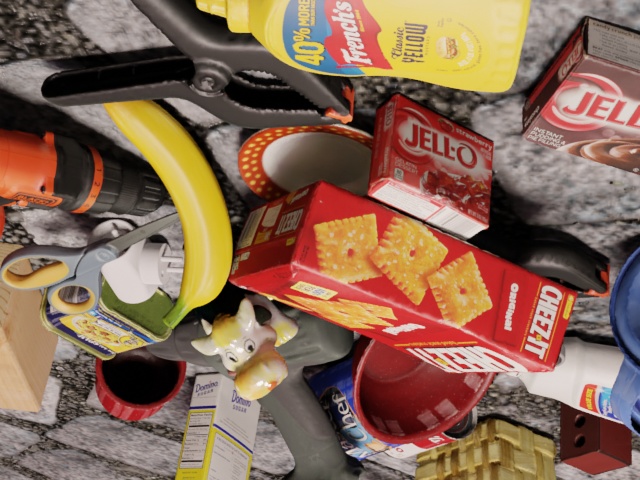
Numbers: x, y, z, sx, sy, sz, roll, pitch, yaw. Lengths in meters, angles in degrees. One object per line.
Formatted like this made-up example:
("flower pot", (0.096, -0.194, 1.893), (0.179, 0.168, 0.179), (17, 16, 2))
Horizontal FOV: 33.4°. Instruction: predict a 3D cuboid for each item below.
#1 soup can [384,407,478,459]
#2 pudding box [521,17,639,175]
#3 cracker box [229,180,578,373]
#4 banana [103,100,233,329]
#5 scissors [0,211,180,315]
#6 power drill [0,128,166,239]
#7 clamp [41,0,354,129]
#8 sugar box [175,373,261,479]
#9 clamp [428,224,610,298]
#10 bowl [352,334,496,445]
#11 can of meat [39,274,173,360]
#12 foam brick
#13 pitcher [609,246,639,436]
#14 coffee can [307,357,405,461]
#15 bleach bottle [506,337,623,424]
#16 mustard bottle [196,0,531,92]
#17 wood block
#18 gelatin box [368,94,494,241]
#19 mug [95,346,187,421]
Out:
("soup can", (0.111, 0.192, 1.148), (0.068, 0.068, 0.102), (24, 146, -25))
("pudding box", (0.198, -0.086, 0.681), (0.113, 0.039, 0.090), (14, 149, -9))
("cracker box", (0.054, 0.036, 0.801), (0.213, 0.072, 0.164), (24, 166, -17))
("banana", (-0.105, -0.028, 0.802), (0.037, 0.069, 0.198), (23, 131, 55))
("scissors", (-0.176, 0.022, 0.898), (0.202, 0.016, 0.096), (-11, 138, 20))
("power drill", (-0.241, -0.036, 0.844), (0.188, 0.057, 0.184), (-17, 158, 41))
("clamp", (-0.074, -0.122, 0.693), (0.210, 0.036, 0.165), (11, 149, -9))
("sugar box", (-0.117, 0.247, 1.194), (0.048, 0.176, 0.093), (-9, 145, 24))
("clamp", (0.150, 0.022, 0.881), (0.171, 0.039, 0.120), (17, 161, -10))
("bowl", (0.087, 0.104, 0.968), (0.162, 0.162, 0.055), (37, -178, -39))
("can of meat", (-0.204, 0.069, 1.033), (0.084, 0.057, 0.102), (-18, 141, 35))
("foam brick", (0.284, 0.194, 1.098), (0.051, 0.078, 0.053), (26, 144, -26))
("pitcher", (0.336, 0.099, 0.866), (0.149, 0.145, 0.242), (-16, 144, 33))
("coffee can", (0.055, 0.164, 1.081), (0.102, 0.102, 0.141), (25, 146, -25))
("bleach bottle", (0.294, 0.142, 1.024), (0.251, 0.068, 0.103), (12, 150, -2))
("mustard bottle", (0.023, -0.136, 0.624), (0.191, 0.058, 0.096), (6, 149, 5))
("wood block", (-0.330, 0.089, 1.066), (0.090, 0.090, 0.206), (8, 150, 1))
("gelatin box", (0.078, -0.051, 0.739), (0.089, 0.073, 0.030), (24, 146, -24))
("mug", (-0.202, 0.135, 1.126), (0.117, 0.093, 0.082), (42, 153, 3))
